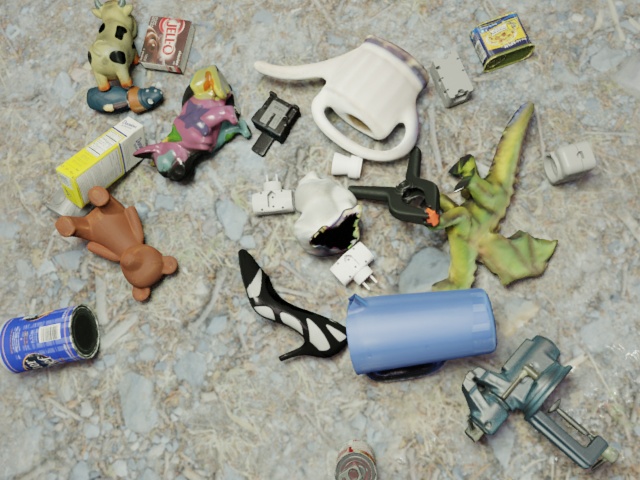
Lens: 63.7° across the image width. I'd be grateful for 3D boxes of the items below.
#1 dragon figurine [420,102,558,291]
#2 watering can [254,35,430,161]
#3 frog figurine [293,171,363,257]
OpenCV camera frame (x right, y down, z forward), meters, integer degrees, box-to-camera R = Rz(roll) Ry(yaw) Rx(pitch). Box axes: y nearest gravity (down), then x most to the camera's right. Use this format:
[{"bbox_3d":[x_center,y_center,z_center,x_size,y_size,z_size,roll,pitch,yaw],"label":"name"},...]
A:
[{"bbox_3d":[0.332,-0.038,0.953,0.242,0.122,0.411,44,87,-7],"label":"dragon figurine"},{"bbox_3d":[0.060,-0.306,1.001,0.348,0.103,0.225,38,84,5],"label":"watering can"},{"bbox_3d":[0.003,-0.049,0.978,0.137,0.121,0.162,-46,44,4],"label":"frog figurine"}]
